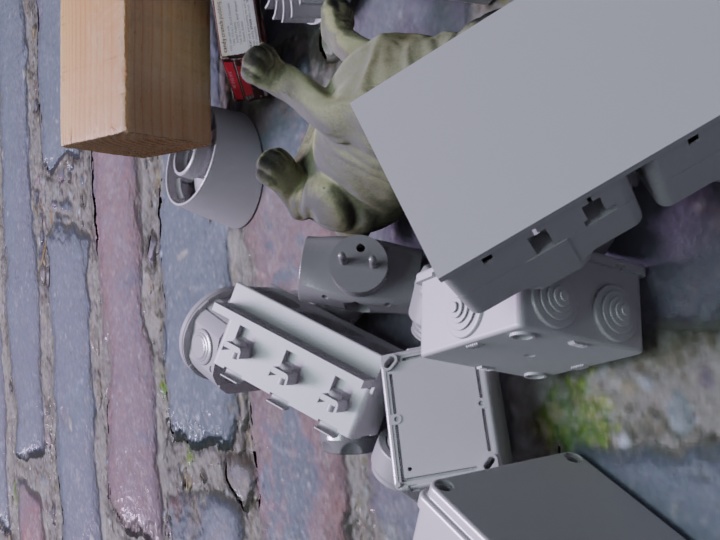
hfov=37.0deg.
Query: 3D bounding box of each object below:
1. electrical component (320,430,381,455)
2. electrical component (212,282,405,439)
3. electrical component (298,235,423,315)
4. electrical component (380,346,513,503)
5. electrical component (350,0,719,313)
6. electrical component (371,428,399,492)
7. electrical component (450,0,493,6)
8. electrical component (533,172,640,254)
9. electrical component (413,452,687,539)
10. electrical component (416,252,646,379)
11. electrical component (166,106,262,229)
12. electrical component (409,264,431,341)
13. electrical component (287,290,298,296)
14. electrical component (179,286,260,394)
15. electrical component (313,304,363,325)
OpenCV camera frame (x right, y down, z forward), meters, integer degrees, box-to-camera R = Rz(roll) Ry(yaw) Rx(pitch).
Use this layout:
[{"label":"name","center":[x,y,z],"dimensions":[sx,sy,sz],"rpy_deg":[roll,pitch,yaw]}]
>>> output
[{"label":"electrical component","center":[-0.007,0.098,0.759],"dimensions":[0.043,0.043,0.062],"rpy_deg":[-4,86,56]},{"label":"electrical component","center":[-0.035,0.061,0.722],"dimensions":[0.121,0.079,0.063],"rpy_deg":[25,99,26]},{"label":"electrical component","center":[0.000,0.000,0.686],"dimensions":[0.079,0.077,0.043],"rpy_deg":[77,-159,-78]},{"label":"electrical component","center":[0.052,0.084,0.631],"dimensions":[0.062,0.061,0.096],"rpy_deg":[-13,65,14]},{"label":"electrical component","center":[0.104,-0.073,0.488],"dimensions":[0.186,0.060,0.105],"rpy_deg":[-31,59,10]},{"label":"electrical component","center":[0.034,0.110,0.695],"dimensions":[0.045,0.045,0.055],"rpy_deg":[48,130,44]},{"label":"electrical component","center":[0.067,-0.207,0.631],"dimensions":[0.066,0.047,0.076],"rpy_deg":[-36,62,51]},{"label":"electrical component","center":[0.115,-0.038,0.568],"dimensions":[0.066,0.048,0.055],"rpy_deg":[25,104,53]},{"label":"electrical component","center":[0.098,0.149,0.544],"dimensions":[0.109,0.109,0.056],"rpy_deg":[38,125,49]},{"label":"electrical component","center":[0.089,0.023,0.563],"dimensions":[0.100,0.100,0.048],"rpy_deg":[-24,58,54]},{"label":"electrical component","center":[-0.124,-0.091,0.930],"dimensions":[0.099,0.064,0.099],"rpy_deg":[-26,57,48]},{"label":"electrical component","center":[0.051,0.030,0.668],"dimensions":[0.043,0.043,0.062],"rpy_deg":[40,125,48]},{"label":"electrical component","center":[-0.048,0.048,0.809],"dimensions":[0.055,0.055,0.047],"rpy_deg":[57,132,38]},{"label":"electrical component","center":[-0.100,0.058,0.865],"dimensions":[0.051,0.080,0.080],"rpy_deg":[30,116,46]},{"label":"electrical component","center":[-0.011,0.020,0.764],"dimensions":[0.065,0.044,0.044],"rpy_deg":[-50,51,51]}]
